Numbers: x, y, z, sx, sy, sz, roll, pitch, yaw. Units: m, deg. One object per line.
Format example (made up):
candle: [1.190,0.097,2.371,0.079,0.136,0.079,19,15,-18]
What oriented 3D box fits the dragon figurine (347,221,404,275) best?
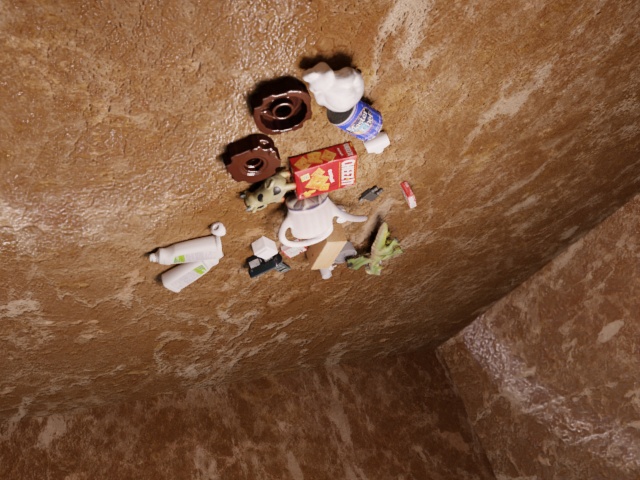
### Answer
dragon figurine: [0.222,0.056,2.206,0.242,0.124,0.403,-35,150,2]

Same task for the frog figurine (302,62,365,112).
frog figurine: [0.036,-0.411,1.366,0.136,0.124,0.159,-17,168,36]

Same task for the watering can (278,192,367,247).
watering can: [0.006,-0.093,1.849,0.349,0.106,0.219,-21,130,-14]
